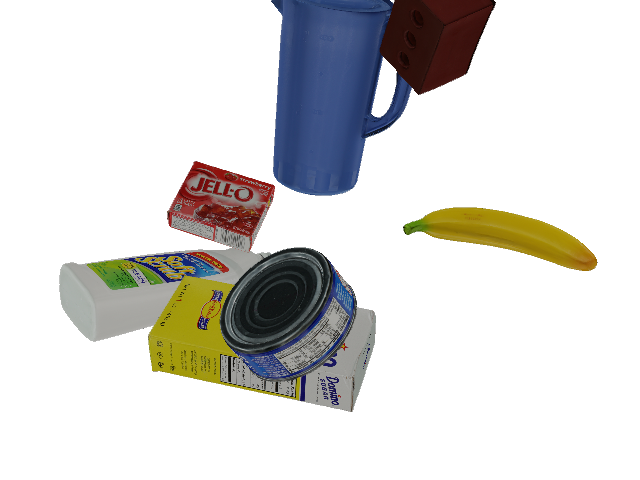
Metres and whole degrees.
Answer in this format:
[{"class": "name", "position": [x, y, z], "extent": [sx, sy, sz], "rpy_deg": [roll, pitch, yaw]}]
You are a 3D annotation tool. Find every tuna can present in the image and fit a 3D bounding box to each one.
[{"class": "tuna can", "position": [-0.022, 0.046, 0.686], "extent": [0.086, 0.086, 0.033], "rpy_deg": [0, -39, 39]}]

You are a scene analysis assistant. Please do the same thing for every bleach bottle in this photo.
[{"class": "bleach bottle", "position": [-0.169, 0.048, 1.250], "extent": [0.250, 0.068, 0.103], "rpy_deg": [-13, 34, -33]}]

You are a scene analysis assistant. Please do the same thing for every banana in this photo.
[{"class": "banana", "position": [0.189, -0.003, 1.103], "extent": [0.198, 0.037, 0.069], "rpy_deg": [10, 36, 19]}]

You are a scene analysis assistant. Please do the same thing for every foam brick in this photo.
[{"class": "foam brick", "position": [0.085, -0.157, 0.790], "extent": [0.051, 0.053, 0.078], "rpy_deg": [-29, -24, -26]}]

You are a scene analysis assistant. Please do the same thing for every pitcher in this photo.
[{"class": "pitcher", "position": [0.017, -0.180, 1.295], "extent": [0.144, 0.243, 0.149], "rpy_deg": [-5, 28, -25]}]

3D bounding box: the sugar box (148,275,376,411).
[{"class": "sugar box", "position": [-0.047, 0.084, 0.903], "extent": [0.176, 0.048, 0.093], "rpy_deg": [7, 35, 11]}]

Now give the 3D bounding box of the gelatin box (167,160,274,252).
[{"class": "gelatin box", "position": [-0.099, -0.035, 1.071], "extent": [0.089, 0.073, 0.030], "rpy_deg": [18, -38, 5]}]
